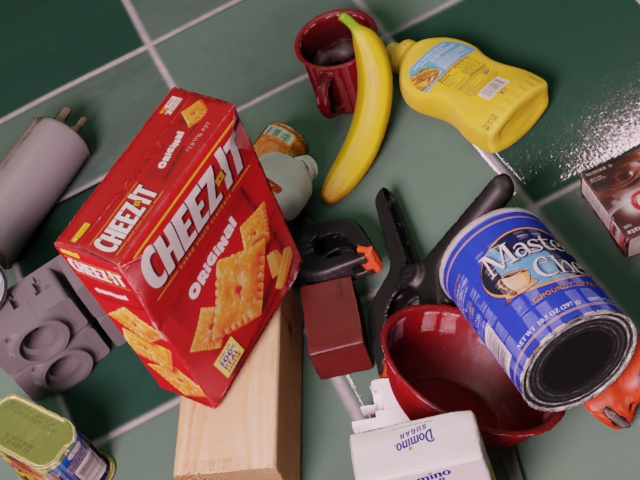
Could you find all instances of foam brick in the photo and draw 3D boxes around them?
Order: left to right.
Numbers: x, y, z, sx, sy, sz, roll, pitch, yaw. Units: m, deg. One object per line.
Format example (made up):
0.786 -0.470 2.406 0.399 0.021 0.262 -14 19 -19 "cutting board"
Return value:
0.015 0.082 0.996 0.053 0.051 0.078 -13 52 6 "foam brick"

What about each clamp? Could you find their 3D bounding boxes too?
-0.007 0.001 1.059 0.172 0.039 0.120 2 57 34 "clamp"
0.087 0.033 0.998 0.165 0.036 0.210 5 70 52 "clamp"

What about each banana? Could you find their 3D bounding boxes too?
0.041 -0.135 1.114 0.069 0.198 0.037 3 7 -14 "banana"

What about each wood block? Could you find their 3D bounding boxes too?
-0.068 0.132 0.960 0.090 0.091 0.206 -7 52 11 "wood block"

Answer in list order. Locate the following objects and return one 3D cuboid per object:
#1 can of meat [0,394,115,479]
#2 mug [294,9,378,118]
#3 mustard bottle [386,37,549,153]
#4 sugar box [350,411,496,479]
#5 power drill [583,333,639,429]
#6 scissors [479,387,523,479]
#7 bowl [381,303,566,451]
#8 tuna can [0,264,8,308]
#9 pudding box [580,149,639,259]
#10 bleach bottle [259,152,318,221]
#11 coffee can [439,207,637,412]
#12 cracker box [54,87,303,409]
-0.250 0.192 0.976 0.102 0.084 0.057 18 62 28 "can of meat"
0.023 -0.185 1.176 0.093 0.081 0.117 5 56 21 "mug"
0.142 -0.168 1.141 0.096 0.058 0.192 -43 54 -17 "mustard bottle"
0.088 0.190 0.811 0.093 0.176 0.048 -14 51 8 "sugar box"
0.277 0.053 0.891 0.188 0.057 0.184 -41 45 16 "power drill"
0.170 0.154 0.916 0.096 0.016 0.202 -28 51 -4 "scissors"
0.118 0.122 0.881 0.162 0.055 0.162 15 30 -9 "bowl"
-0.329 0.045 0.973 0.034 0.086 0.086 34 70 33 "tuna can"
0.316 -0.043 1.004 0.113 0.039 0.090 -24 51 -1 "pudding box"
-0.098 -0.034 1.023 0.103 0.068 0.250 37 43 23 "bleach bottle"
0.173 0.054 0.865 0.103 0.103 0.140 -28 43 -4 "coffee can"
-0.100 0.012 0.862 0.072 0.213 0.164 17 60 27 "cracker box"
